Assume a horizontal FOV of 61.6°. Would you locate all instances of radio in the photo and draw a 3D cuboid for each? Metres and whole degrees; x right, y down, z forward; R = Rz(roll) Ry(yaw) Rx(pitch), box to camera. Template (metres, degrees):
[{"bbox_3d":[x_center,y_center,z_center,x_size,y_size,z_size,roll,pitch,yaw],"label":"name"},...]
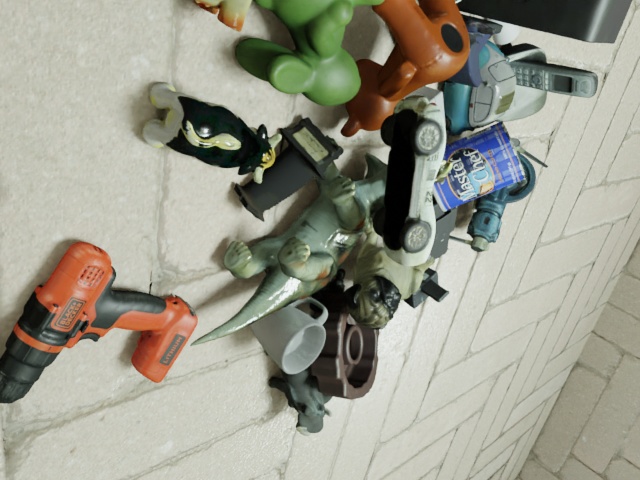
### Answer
[{"bbox_3d":[0.292,-0.328,0.730,0.131,0.230,0.073,-18,131,-43],"label":"radio"}]

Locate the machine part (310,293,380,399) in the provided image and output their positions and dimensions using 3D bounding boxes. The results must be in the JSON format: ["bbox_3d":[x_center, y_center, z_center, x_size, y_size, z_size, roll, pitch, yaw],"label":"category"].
[{"bbox_3d":[0.042,0.169,0.865,0.179,0.056,0.179,9,79,-61],"label":"machine part"}]

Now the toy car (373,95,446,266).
[{"bbox_3d":[0.108,-0.068,0.641,0.056,0.074,0.201,-5,109,-27],"label":"toy car"}]

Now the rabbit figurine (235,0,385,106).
[{"bbox_3d":[-0.002,-0.214,0.578,0.159,0.121,0.170,-31,134,-19],"label":"rabbit figurine"}]

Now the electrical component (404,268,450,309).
[{"bbox_3d":[0.189,0.087,1.007,0.075,0.119,0.047,-40,140,-24],"label":"electrical component"}]

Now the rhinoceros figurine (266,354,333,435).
[{"bbox_3d":[-0.027,0.238,0.890,0.073,0.112,0.190,-29,127,-34],"label":"rhinoceros figurine"}]

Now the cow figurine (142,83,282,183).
[{"bbox_3d":[-0.095,-0.106,0.575,0.167,0.098,0.068,11,101,-50],"label":"cow figurine"}]

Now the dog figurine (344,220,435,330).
[{"bbox_3d":[0.100,0.082,0.845,0.172,0.121,0.190,58,39,-37],"label":"dog figurine"}]

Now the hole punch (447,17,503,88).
[{"bbox_3d":[0.171,-0.265,0.730,0.116,0.142,0.092,-20,135,-53],"label":"hole punch"}]

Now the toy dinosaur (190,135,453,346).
[{"bbox_3d":[-0.002,0.005,0.750,0.405,0.131,0.192,-46,144,-3],"label":"toy dinosaur"}]

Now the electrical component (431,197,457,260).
[{"bbox_3d":[0.193,-0.017,0.987,0.115,0.058,0.134,-32,137,-31],"label":"electrical component"}]

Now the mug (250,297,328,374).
[{"bbox_3d":[-0.049,0.122,0.783,0.109,0.107,0.080,-48,142,-16],"label":"mug"}]

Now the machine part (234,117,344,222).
[{"bbox_3d":[-0.044,-0.087,0.672,0.139,0.084,0.039,-44,166,-3],"label":"machine part"}]

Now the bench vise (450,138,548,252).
[{"bbox_3d":[0.333,-0.097,1.014,0.223,0.129,0.240,-53,161,-17],"label":"bench vise"}]

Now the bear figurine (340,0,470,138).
[{"bbox_3d":[0.087,-0.221,0.673,0.120,0.196,0.132,-38,101,-34],"label":"bear figurine"}]

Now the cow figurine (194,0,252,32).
[{"bbox_3d":[-0.121,-0.273,0.437,0.194,0.086,0.127,15,111,-49],"label":"cow figurine"}]

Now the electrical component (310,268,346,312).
[{"bbox_3d":[0.014,0.094,0.901,0.063,0.021,0.093,-14,125,-42],"label":"electrical component"}]

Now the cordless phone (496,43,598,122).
[{"bbox_3d":[0.379,-0.255,0.914,0.089,0.184,0.146,-49,142,-17],"label":"cordless phone"}]

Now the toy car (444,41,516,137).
[{"bbox_3d":[0.256,-0.238,0.859,0.109,0.103,0.161,-25,131,-33],"label":"toy car"}]
